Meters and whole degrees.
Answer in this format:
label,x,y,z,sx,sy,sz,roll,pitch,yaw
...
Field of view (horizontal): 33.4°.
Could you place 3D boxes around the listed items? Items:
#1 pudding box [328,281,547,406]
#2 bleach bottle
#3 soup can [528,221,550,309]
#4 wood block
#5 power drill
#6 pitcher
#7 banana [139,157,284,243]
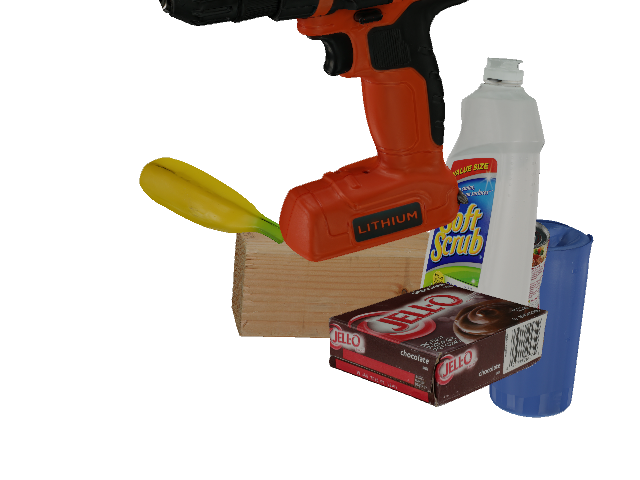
label,x,y,z,sx,sy,sz,roll,pitch,yaw
pudding box,0.074,0.062,0.675,0.113,0.039,0.090,-12,20,-43
bleach bottle,0.131,-0.023,0.873,0.067,0.251,0.103,-5,16,-33
soup can,0.212,0.034,1.171,0.068,0.102,0.068,0,30,0
wood block,0.021,0.041,1.049,0.206,0.091,0.090,3,15,-11
power drill,0.010,-0.084,0.571,0.184,0.188,0.057,-14,35,-17
pitcher,0.268,0.102,1.380,0.149,0.243,0.144,5,18,16
banana,-0.102,-0.035,0.824,0.069,0.037,0.198,43,-10,-35
